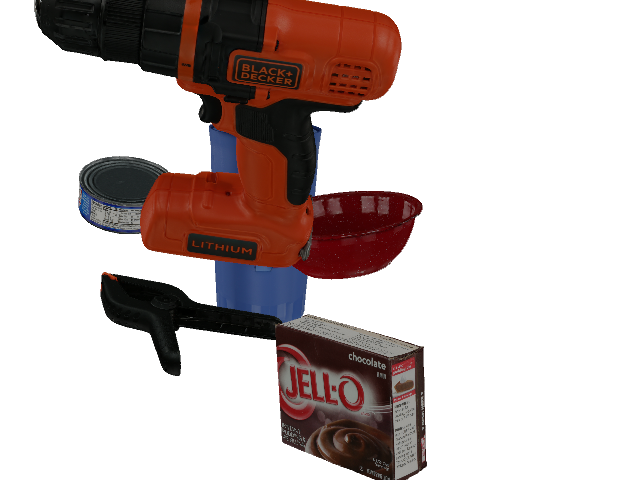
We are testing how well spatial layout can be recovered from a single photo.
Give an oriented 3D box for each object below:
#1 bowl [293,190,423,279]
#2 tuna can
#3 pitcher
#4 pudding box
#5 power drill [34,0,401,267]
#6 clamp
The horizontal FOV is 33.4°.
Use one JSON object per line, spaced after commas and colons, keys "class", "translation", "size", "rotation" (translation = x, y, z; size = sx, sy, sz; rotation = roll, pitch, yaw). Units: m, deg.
{"class": "bowl", "translation": [0.022, -0.002, 1.047], "size": [0.162, 0.055, 0.162], "rotation": [-7, 16, 2]}
{"class": "tuna can", "translation": [-0.176, -0.041, 0.967], "size": [0.086, 0.034, 0.086], "rotation": [8, 32, -5]}
{"class": "pitcher", "translation": [-0.069, -0.020, 1.276], "size": [0.145, 0.243, 0.148], "rotation": [12, 17, 37]}
{"class": "pudding box", "translation": [0.019, 0.105, 0.725], "size": [0.114, 0.090, 0.039], "rotation": [10, 20, 43]}
{"class": "power drill", "translation": [-0.061, -0.064, 0.592], "size": [0.184, 0.057, 0.188], "rotation": [9, -36, -4]}
{"class": "clamp", "translation": [-0.165, 0.081, 1.121], "size": [0.210, 0.036, 0.164], "rotation": [19, 20, 28]}
